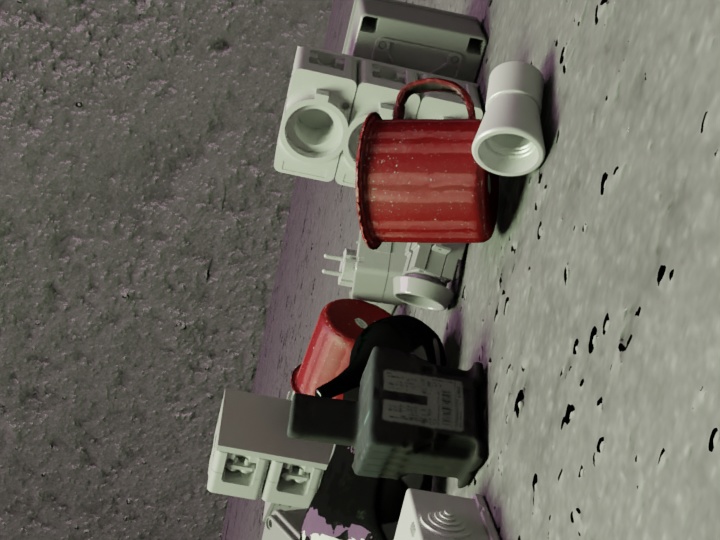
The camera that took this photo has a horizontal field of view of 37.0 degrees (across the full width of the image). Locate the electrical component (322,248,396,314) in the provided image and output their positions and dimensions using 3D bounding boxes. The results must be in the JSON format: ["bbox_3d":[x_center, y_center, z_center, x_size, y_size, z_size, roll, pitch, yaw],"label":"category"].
[{"bbox_3d":[0.000,0.000,1.073,0.047,0.076,0.083,112,167,-54],"label":"electrical component"}]

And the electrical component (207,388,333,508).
[{"bbox_3d":[-0.062,0.174,1.007,0.089,0.150,0.061,-94,17,-61],"label":"electrical component"}]

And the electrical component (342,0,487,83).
[{"bbox_3d":[0.039,-0.164,0.904,0.056,0.109,0.108,-97,19,-58],"label":"electrical component"}]

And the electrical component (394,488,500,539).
[{"bbox_3d":[0.044,0.183,0.613,0.099,0.048,0.099,-106,28,-73],"label":"electrical component"}]

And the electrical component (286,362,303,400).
[{"bbox_3d":[-0.042,0.149,1.147,0.063,0.079,0.121,48,139,30],"label":"electrical component"}]

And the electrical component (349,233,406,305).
[{"bbox_3d":[0.025,-0.008,0.987,0.096,0.061,0.061,99,179,-69],"label":"electrical component"}]

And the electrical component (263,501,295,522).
[{"bbox_3d":[-0.069,0.232,1.310,0.186,0.060,0.105,113,165,-57],"label":"electrical component"}]

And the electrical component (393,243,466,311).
[{"bbox_3d":[0.053,-0.002,0.817,0.066,0.048,0.055,133,154,-75],"label":"electrical component"}]

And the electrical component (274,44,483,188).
[{"bbox_3d":[0.013,-0.113,0.860,0.061,0.150,0.089,-90,13,-58],"label":"electrical component"}]

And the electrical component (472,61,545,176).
[{"bbox_3d":[0.095,-0.096,0.665,0.044,0.044,0.065,113,171,-56],"label":"electrical component"}]

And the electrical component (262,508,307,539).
[{"bbox_3d":[-0.042,0.277,0.927,0.109,0.056,0.108,32,114,51],"label":"electrical component"}]
